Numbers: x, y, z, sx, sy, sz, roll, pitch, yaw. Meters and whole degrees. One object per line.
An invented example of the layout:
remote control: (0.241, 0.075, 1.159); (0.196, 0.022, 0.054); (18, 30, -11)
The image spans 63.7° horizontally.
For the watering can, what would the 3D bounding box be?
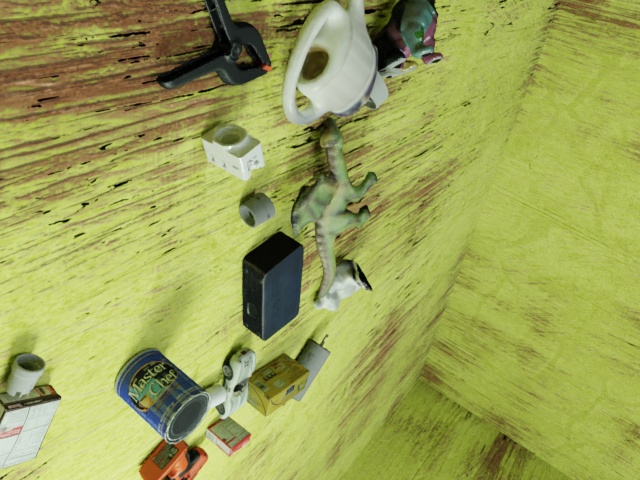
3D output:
watering can: (0.042, -0.357, 0.915); (0.346, 0.105, 0.223); (-64, 155, 6)

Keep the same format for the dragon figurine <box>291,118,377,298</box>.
dragon figurine: (0.003, -0.056, 1.119); (0.243, 0.123, 0.409); (4, 99, -57)

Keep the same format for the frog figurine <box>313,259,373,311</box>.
frog figurine: (0.049, 0.130, 1.451); (0.158, 0.124, 0.137); (-27, 168, 14)
